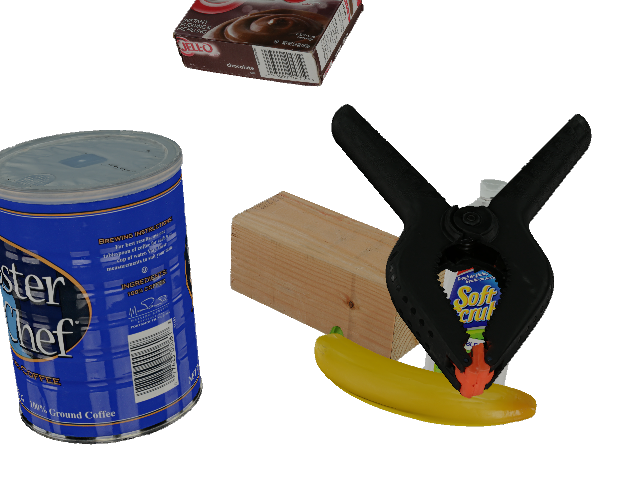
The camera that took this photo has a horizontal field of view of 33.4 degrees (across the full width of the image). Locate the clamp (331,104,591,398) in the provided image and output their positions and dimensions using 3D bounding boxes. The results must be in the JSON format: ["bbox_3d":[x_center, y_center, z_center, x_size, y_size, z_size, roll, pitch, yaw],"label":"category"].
[{"bbox_3d":[0.076,-0.006,0.630,0.164,0.210,0.036,7,-39,6],"label":"clamp"}]

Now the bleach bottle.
[{"bbox_3d":[0.177,0.054,1.225,0.103,0.251,0.068,9,15,16],"label":"bleach bottle"}]

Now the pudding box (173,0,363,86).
[{"bbox_3d":[-0.036,-0.159,0.771,0.114,0.090,0.039,13,-35,19],"label":"pudding box"}]

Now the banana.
[{"bbox_3d":[0.061,0.102,0.799,0.198,0.037,0.069,19,37,39],"label":"banana"}]

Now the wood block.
[{"bbox_3d":[0.014,0.034,1.091,0.206,0.091,0.090,23,35,30],"label":"wood block"}]

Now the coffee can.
[{"bbox_3d":[-0.119,0.022,0.573,0.103,0.140,0.103,-2,22,1],"label":"coffee can"}]
